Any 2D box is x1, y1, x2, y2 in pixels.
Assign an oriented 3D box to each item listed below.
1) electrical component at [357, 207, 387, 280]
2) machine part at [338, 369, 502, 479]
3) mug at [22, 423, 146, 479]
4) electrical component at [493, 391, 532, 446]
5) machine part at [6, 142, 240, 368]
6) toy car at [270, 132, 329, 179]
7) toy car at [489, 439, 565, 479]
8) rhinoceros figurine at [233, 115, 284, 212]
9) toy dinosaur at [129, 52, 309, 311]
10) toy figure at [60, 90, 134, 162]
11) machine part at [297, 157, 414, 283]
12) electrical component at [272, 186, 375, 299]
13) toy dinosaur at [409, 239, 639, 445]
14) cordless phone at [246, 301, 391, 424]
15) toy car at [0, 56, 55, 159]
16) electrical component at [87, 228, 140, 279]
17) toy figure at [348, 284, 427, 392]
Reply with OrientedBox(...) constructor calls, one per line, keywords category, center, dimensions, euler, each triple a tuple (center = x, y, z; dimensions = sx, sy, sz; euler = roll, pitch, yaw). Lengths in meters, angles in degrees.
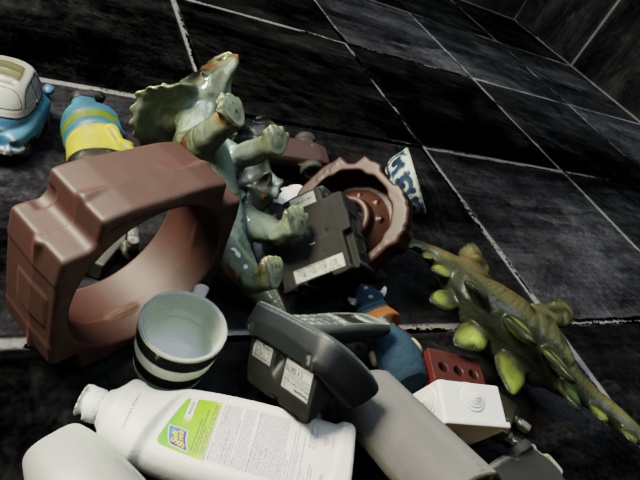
OrientedBox(category="electrical component", center=(0.065, 0.003, 0.813), dimensions=(0.075, 0.047, 0.119), euler=(3, 39, -50))
OrientedBox(category="machine part", center=(0.091, 0.203, 0.528), dimensions=(0.079, 0.079, 0.243), euler=(2, 20, -31))
OrientedBox(category="mug", center=(-0.190, 0.203, 0.409), dimensions=(0.109, 0.080, 0.107), euler=(-29, 54, -33))
OrientedBox(category="electrical component", center=(0.224, 0.223, 0.686), dimensions=(0.094, 0.021, 0.063), euler=(38, 38, 12))
OrientedBox(category="machine part", center=(-0.188, 0.012, 0.523), dimensions=(0.087, 0.200, 0.201), euler=(41, 39, 20))
OrientedBox(category="toy car", center=(-0.083, -0.147, 0.904), dimensions=(0.202, 0.053, 0.089), euler=(4, 47, -23))
OrientedBox(category="toy car", center=(0.197, 0.277, 0.580), dimensions=(0.201, 0.056, 0.074), euler=(-4, 41, -38))
OrientedBox(category="rhinoceros figurine", center=(-0.103, -0.088, 0.771), dimensions=(0.112, 0.073, 0.190), euler=(1, 68, 9))
OrientedBox(category="toy dinosaur", center=(-0.127, -0.043, 0.663), dimensions=(0.131, 0.192, 0.404), euler=(-9, 91, -52))
OrientedBox(category="toy figure", center=(-0.301, -0.122, 0.714), dimensions=(0.089, 0.082, 0.180), euler=(-19, 63, -22))
OrientedBox(category="machine part", center=(0.043, -0.027, 0.755), dimensions=(0.179, 0.179, 0.056), euler=(51, 8, 27))
OrientedBox(category="electrical component", center=(-0.001, -0.002, 0.703), dimensions=(0.058, 0.115, 0.134), euler=(34, 39, -61))
OrientedBox(category="toy dinosaur", center=(0.269, 0.132, 0.721), dimensions=(0.472, 0.105, 0.198), euler=(36, 24, 17))
OrientedBox(category="cordless phone", center=(0.027, 0.114, 0.569), dimensions=(0.184, 0.088, 0.147), euler=(0, 10, -39))
OrientedBox(category="toy car", center=(-0.412, -0.182, 0.695), dimensions=(0.109, 0.102, 0.162), euler=(11, 38, -21))
OrientedBox(category="electrical component", center=(-0.261, -0.002, 0.623), dimensions=(0.102, 0.045, 0.078), euler=(27, 35, -2))
OrientedBox(category="toy figure", center=(0.081, 0.122, 0.688), dimensions=(0.064, 0.057, 0.155), euler=(10, 35, -32))
